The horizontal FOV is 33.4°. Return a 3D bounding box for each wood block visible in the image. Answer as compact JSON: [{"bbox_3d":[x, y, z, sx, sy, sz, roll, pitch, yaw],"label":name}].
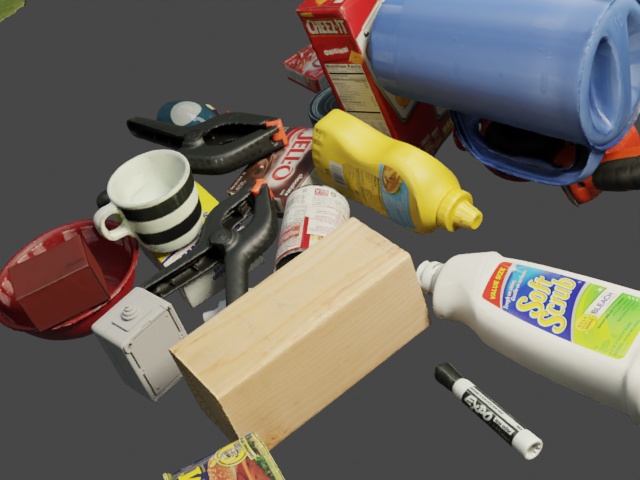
[{"bbox_3d":[-0.014,0.084,0.937,0.206,0.091,0.090,-36,41,-17],"label":"wood block"}]

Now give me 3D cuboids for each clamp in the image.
[{"bbox_3d":[-0.101,0.011,1.039,0.120,0.039,0.171,8,51,19],"label":"clamp"},{"bbox_3d":[-0.141,-0.093,1.168,0.210,0.036,0.164,-5,40,19],"label":"clamp"}]

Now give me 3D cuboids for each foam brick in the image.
[{"bbox_3d":[-0.251,0.043,1.028,0.078,0.051,0.053,-25,42,-5],"label":"foam brick"}]

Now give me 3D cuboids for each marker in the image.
[{"bbox_3d":[0.133,0.136,0.869,0.020,0.020,0.121,-34,41,-15],"label":"marker"}]

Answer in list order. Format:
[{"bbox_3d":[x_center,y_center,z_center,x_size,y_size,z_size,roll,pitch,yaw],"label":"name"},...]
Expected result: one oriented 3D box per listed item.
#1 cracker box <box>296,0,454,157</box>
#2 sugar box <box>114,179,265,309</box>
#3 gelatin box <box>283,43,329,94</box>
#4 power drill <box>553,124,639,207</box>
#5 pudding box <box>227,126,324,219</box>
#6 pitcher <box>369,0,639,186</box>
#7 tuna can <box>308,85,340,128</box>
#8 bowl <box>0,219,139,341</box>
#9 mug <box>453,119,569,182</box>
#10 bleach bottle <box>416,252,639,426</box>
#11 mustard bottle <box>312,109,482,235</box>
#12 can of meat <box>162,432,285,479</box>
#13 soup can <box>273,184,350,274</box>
[{"bbox_3d":[0.079,-0.195,1.117,0.072,0.213,0.164,7,46,41],"label":"cracker box"},{"bbox_3d":[-0.143,-0.007,1.132,0.093,0.048,0.176,-34,40,-16],"label":"sugar box"},{"bbox_3d":[0.011,-0.222,1.322,0.089,0.030,0.073,-36,42,-18],"label":"gelatin box"},{"bbox_3d":[0.319,-0.088,0.965,0.184,0.057,0.188,-39,19,-25],"label":"power drill"},{"bbox_3d":[-0.032,-0.074,1.154,0.090,0.039,0.113,7,52,39],"label":"pudding box"},{"bbox_3d":[0.166,-0.157,0.972,0.243,0.145,0.149,18,65,39],"label":"pitcher"},{"bbox_3d":[0.031,-0.144,1.195,0.086,0.033,0.086,-13,39,11],"label":"tuna can"},{"bbox_3d":[-0.254,0.051,1.104,0.162,0.055,0.162,-12,41,10],"label":"bowl"},{"bbox_3d":[0.193,-0.116,1.079,0.117,0.093,0.081,-13,35,15],"label":"mug"},{"bbox_3d":[0.181,0.068,0.895,0.251,0.068,0.102,18,53,40],"label":"bleach bottle"},{"bbox_3d":[0.078,-0.056,1.048,0.192,0.096,0.058,30,59,35],"label":"mustard bottle"},{"bbox_3d":[-0.066,0.210,0.842,0.084,0.057,0.102,-26,40,-11],"label":"can of meat"},{"bbox_3d":[-0.007,0.001,1.045,0.068,0.068,0.102,-9,41,14],"label":"soup can"}]
